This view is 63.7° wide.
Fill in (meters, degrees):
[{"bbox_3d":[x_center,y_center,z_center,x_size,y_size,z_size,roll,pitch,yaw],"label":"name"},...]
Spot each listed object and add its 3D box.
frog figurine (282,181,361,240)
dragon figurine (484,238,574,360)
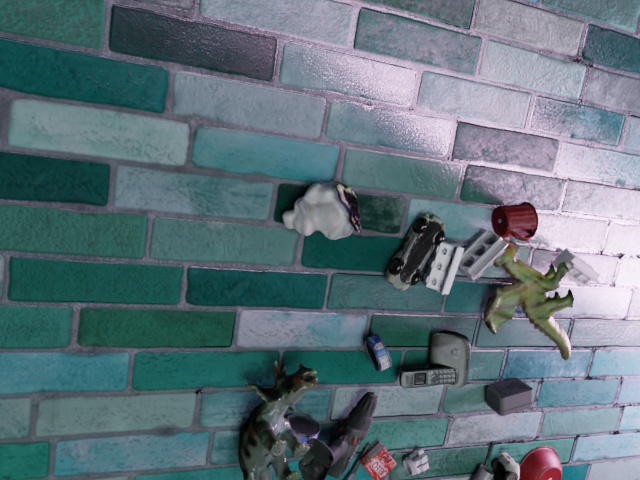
[{"bbox_3d":[0.003,-0.058,1.145,0.158,0.126,0.135,-18,123,23],"label":"frog figurine"},{"bbox_3d":[0.555,0.180,1.397,0.243,0.123,0.406,-15,103,-3],"label":"dragon figurine"}]
